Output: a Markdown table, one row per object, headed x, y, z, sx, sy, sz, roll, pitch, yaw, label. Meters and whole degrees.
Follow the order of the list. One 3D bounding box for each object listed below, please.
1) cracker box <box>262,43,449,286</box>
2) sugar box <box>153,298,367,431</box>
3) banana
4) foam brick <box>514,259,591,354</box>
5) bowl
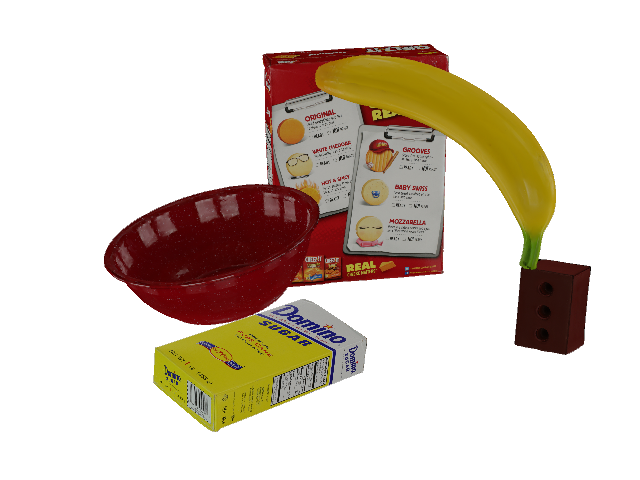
| x | y | z | sx | sy | sz | roll | pitch | yaw | label |
| --- | --- | --- | --- | --- | --- | --- | --- | --- | --- |
| 0.032 | -0.070 | 1.001 | 0.164 | 0.214 | 0.072 | -5 | 21 | -8 | cracker box |
| -0.052 | 0.108 | 0.967 | 0.175 | 0.048 | 0.093 | -19 | 36 | -37 | sugar box |
| 0.084 | -0.070 | 0.689 | 0.198 | 0.069 | 0.037 | 43 | 0 | 17 | banana |
| 0.217 | 0.061 | 0.995 | 0.053 | 0.078 | 0.051 | 9 | 14 | 31 | foam brick |
| -0.074 | 0.016 | 0.790 | 0.162 | 0.055 | 0.162 | -11 | 25 | 5 | bowl |
